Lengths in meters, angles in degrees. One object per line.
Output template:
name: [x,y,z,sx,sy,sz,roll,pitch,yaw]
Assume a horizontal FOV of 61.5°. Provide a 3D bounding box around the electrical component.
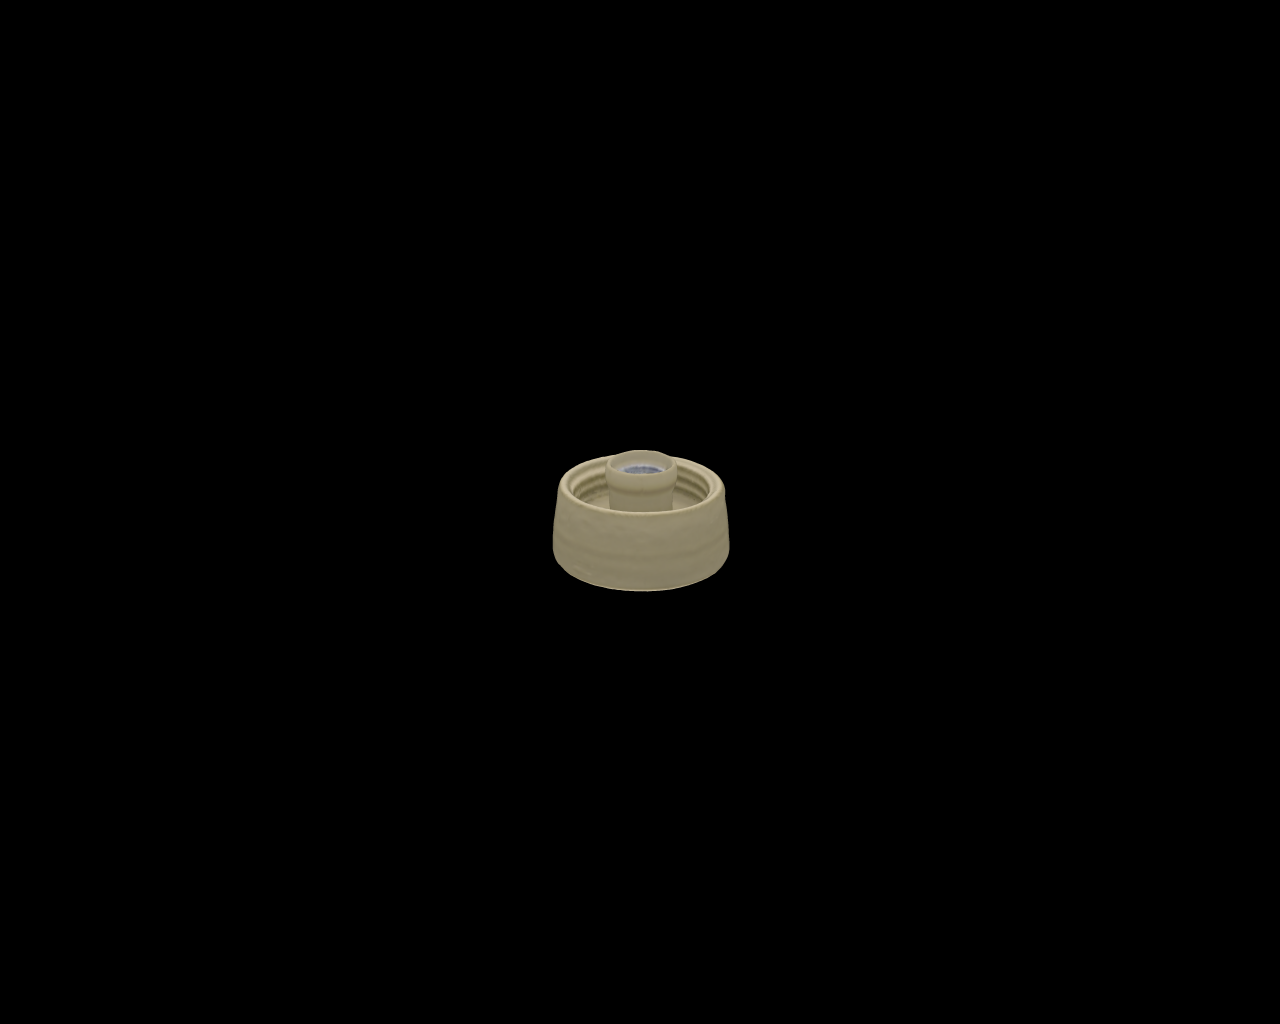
electrical component: [0.001,-0.003,0.650,0.108,0.060,0.108,0,23,0]
